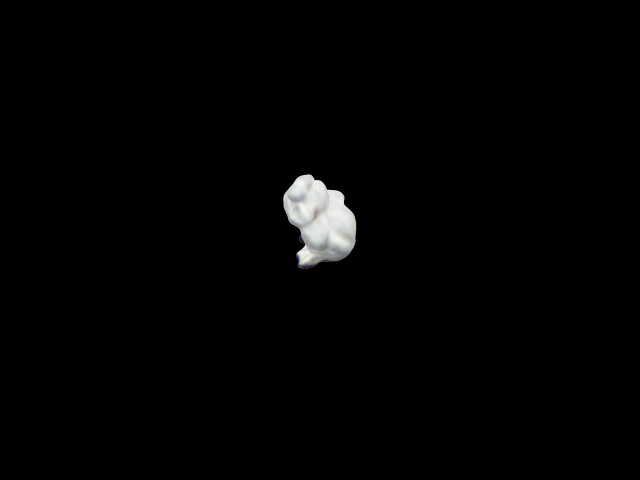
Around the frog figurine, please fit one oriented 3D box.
[{"bbox_3d":[0.003,-0.043,0.850,0.123,0.155,0.140,14,41,17],"label":"frog figurine"}]
